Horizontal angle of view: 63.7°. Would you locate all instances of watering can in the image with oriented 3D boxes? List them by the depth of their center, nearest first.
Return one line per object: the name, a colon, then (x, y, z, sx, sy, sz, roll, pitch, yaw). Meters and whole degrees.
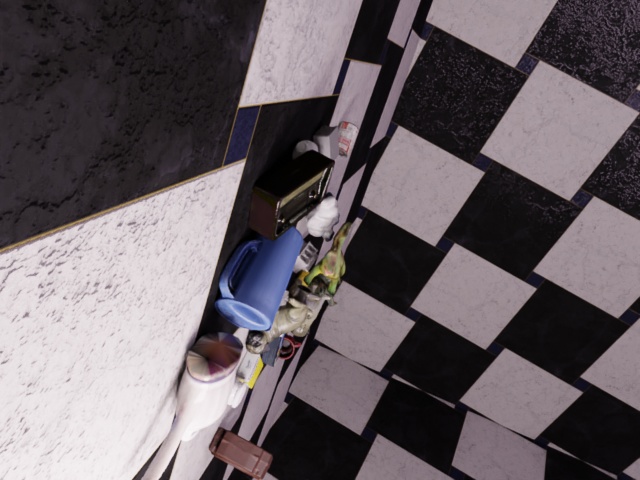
watering can: (-0.253, 0.330, 1.057, 0.104, 0.220, 0.353, 21, 25, 8)

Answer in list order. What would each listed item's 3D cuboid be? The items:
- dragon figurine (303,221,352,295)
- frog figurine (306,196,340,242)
dragon figurine: (0.063, 0.043, 1.785, 0.122, 0.239, 0.417, 28, 25, 3)
frog figurine: (0.005, -0.088, 1.743, 0.124, 0.139, 0.156, 32, -19, 27)
